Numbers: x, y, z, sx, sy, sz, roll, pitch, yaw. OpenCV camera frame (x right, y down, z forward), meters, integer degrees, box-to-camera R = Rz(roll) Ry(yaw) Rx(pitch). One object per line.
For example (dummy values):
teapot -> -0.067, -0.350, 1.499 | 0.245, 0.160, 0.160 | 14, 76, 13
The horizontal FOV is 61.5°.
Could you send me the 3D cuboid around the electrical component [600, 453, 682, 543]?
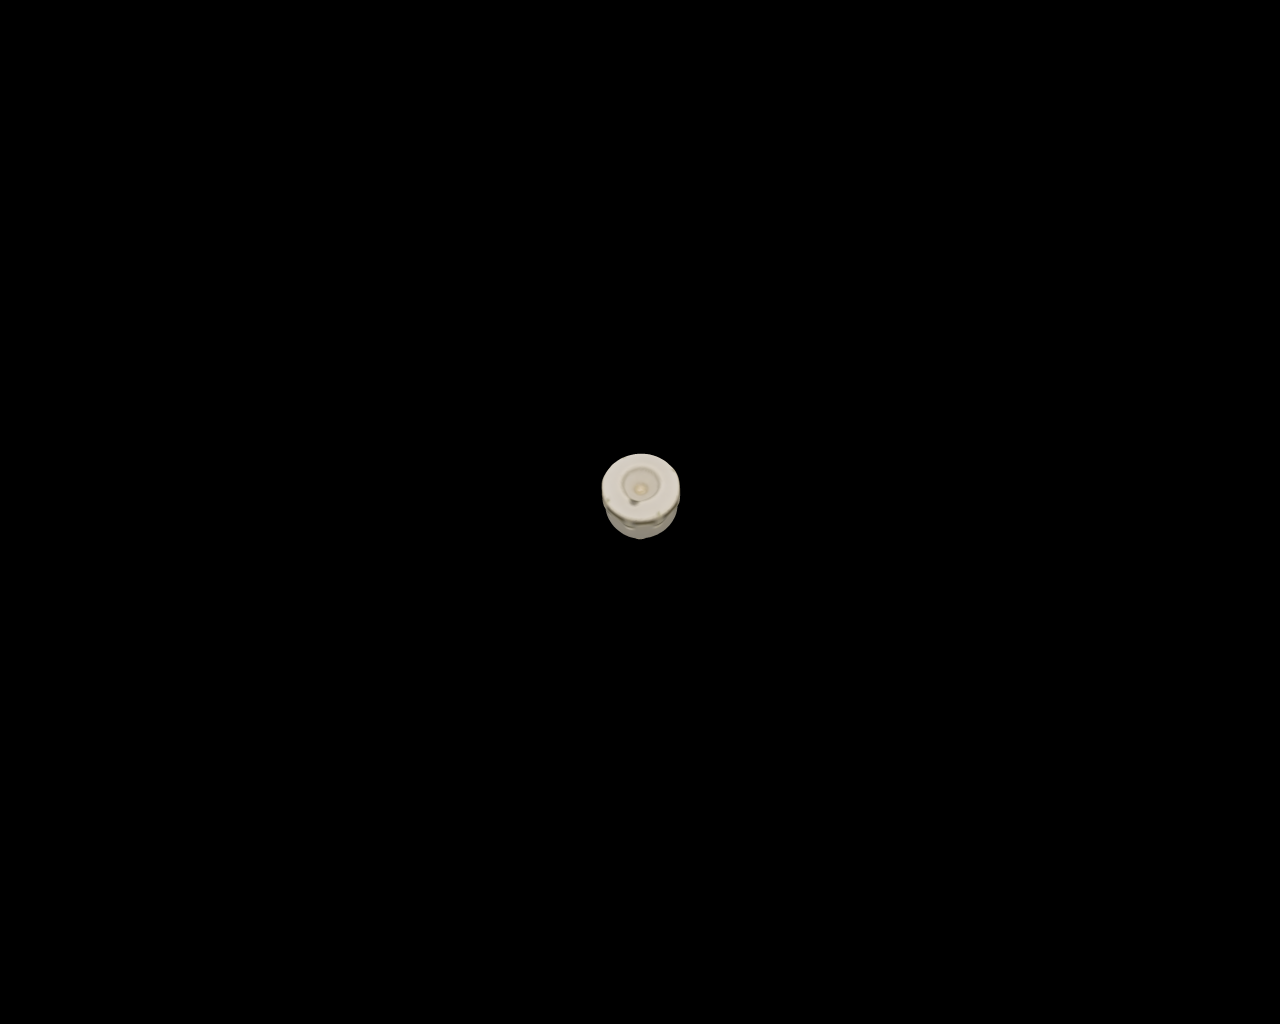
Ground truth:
electrical component -> 0.001, -0.003, 0.650 | 0.048, 0.048, 0.062 | 0, -28, 0
